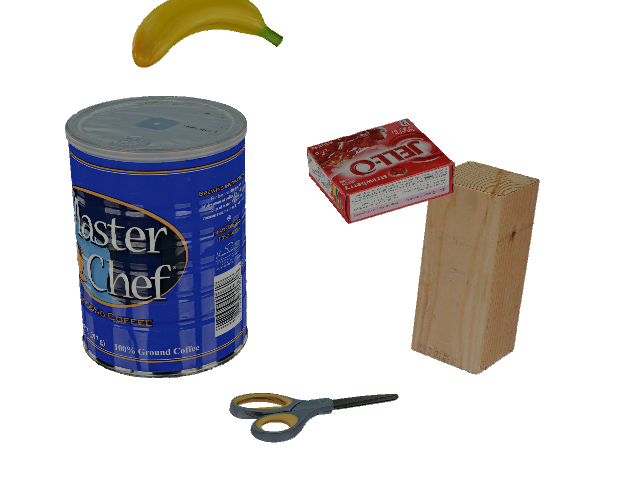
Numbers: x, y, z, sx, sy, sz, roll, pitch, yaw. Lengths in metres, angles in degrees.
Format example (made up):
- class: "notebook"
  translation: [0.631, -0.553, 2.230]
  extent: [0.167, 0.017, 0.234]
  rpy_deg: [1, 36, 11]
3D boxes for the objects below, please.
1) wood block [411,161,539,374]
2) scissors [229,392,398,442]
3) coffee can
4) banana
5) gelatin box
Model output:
- class: "wood block"
  translation: [0.170, 0.029, 1.177]
  extent: [0.090, 0.206, 0.090]
  rpy_deg: [19, 25, 33]
- class: "scissors"
  translation: [0.000, 0.196, 1.196]
  extent: [0.201, 0.016, 0.096]
  rpy_deg: [3, 22, -10]
- class: "coffee can"
  translation: [-0.094, -0.005, 0.635]
  extent: [0.103, 0.140, 0.103]
  rpy_deg: [1, 24, -1]
- class: "banana"
  translation: [-0.115, -0.206, 1.014]
  extent: [0.070, 0.037, 0.197]
  rpy_deg: [45, 39, 19]
- class: "gelatin box"
  translation: [0.044, -0.053, 0.790]
  extent: [0.089, 0.030, 0.073]
  rpy_deg: [-17, 38, -15]
